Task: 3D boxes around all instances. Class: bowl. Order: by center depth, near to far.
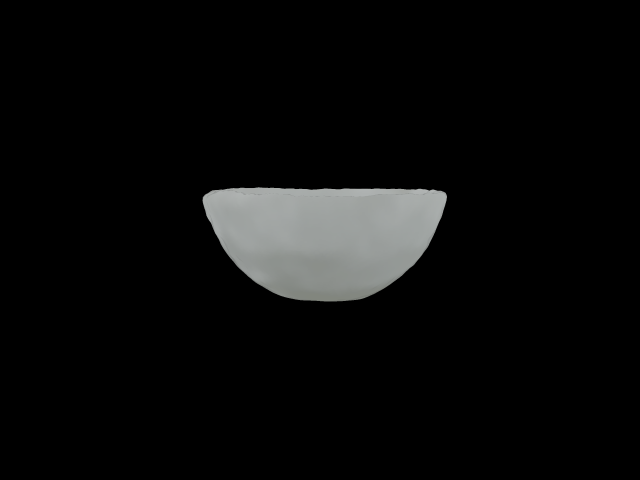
[{"bbox_3d":[0.004,0.001,0.400,0.167,0.075,0.167,0,6,0],"label":"bowl"}]
